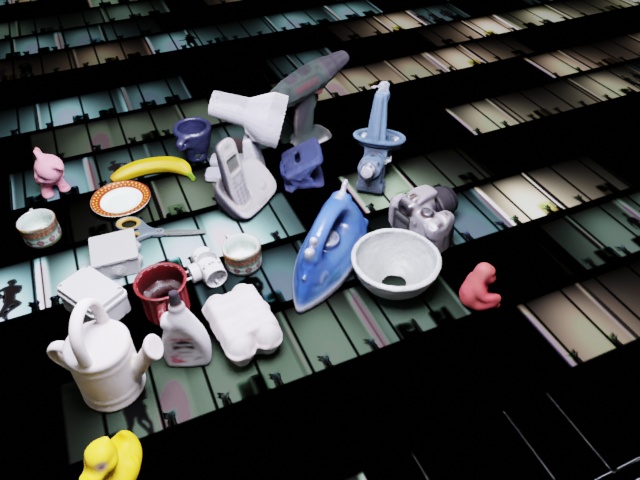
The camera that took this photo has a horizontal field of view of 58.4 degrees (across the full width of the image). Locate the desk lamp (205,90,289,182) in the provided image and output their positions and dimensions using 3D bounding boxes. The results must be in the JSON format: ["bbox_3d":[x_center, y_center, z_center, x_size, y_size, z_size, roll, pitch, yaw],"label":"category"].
[{"bbox_3d":[-0.167,-0.237,1.297,0.203,0.214,0.118,1,43,2],"label":"desk lamp"}]

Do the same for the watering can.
[{"bbox_3d":[-0.329,0.167,0.875,0.173,0.194,0.100,-13,44,-13],"label":"watering can"}]

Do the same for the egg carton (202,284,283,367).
[{"bbox_3d":[-0.133,0.144,0.991,0.107,0.069,0.150,-23,47,-22],"label":"egg carton"}]

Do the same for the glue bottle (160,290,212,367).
[{"bbox_3d":[-0.222,0.141,0.919,0.078,0.173,0.037,-5,43,-5],"label":"glue bottle"}]

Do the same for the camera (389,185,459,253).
[{"bbox_3d":[0.233,-0.061,1.187,0.137,0.101,0.142,-27,49,-26],"label":"camera"}]

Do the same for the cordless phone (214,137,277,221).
[{"bbox_3d":[-0.164,-0.149,1.223,0.094,0.185,0.148,18,46,19],"label":"cordless phone"}]

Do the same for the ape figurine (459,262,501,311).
[{"bbox_3d":[0.294,0.080,1.040,0.076,0.092,0.077,0,43,0],"label":"ape figurine"}]

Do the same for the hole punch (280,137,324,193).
[{"bbox_3d":[-0.043,-0.175,1.319,0.101,0.091,0.108,-7,43,-6],"label":"hole punch"}]

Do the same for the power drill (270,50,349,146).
[{"bbox_3d":[-0.021,-0.341,1.413,0.230,0.208,0.075,-30,50,-28],"label":"power drill"}]

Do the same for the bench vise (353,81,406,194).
[{"bbox_3d":[0.138,-0.225,1.278,0.121,0.220,0.207,-2,43,-1],"label":"bench vise"}]

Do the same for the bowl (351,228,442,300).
[{"bbox_3d":[0.141,0.057,1.079,0.167,0.075,0.167,0,43,0],"label":"bowl"}]

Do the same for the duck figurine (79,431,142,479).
[{"bbox_3d":[-0.298,0.308,0.802,0.077,0.086,0.105,12,44,14],"label":"duck figurine"}]

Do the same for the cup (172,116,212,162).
[{"bbox_3d":[-0.306,-0.228,1.376,0.091,0.095,0.118,10,44,12],"label":"cup"}]

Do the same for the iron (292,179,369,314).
[{"bbox_3d":[0.010,0.004,1.088,0.118,0.141,0.258,14,45,16],"label":"iron"}]

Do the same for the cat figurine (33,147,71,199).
[{"bbox_3d":[-0.614,-0.162,1.291,0.067,0.118,0.127,-26,48,-25],"label":"cat figurine"}]
